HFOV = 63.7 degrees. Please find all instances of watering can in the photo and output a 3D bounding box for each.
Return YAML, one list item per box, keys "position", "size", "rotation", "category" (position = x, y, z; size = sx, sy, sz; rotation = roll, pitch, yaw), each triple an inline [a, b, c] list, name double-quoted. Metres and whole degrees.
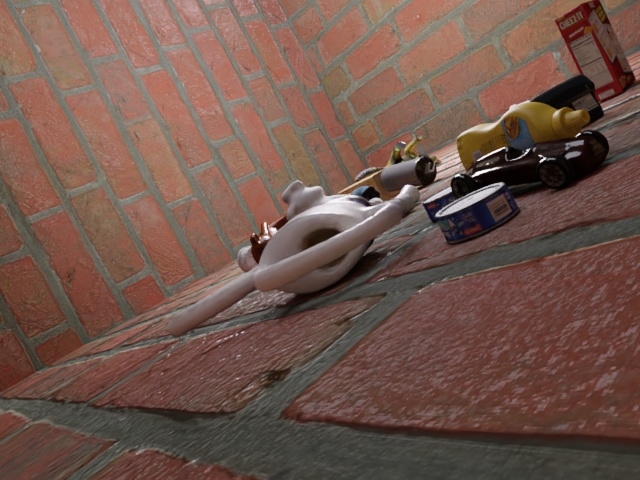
- position: [-0.039, 0.027, 0.729]
  size: [0.345, 0.104, 0.226]
  rotation: [-26, 4, 17]
  category: "watering can"

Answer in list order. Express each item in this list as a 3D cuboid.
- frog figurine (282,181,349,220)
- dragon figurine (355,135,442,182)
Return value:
- position: [0.003, -0.050, 0.991]
  size: [0.138, 0.159, 0.122]
  rotation: [-29, 4, -9]
  category: "frog figurine"
- position: [0.281, -0.244, 1.893]
  size: [0.413, 0.124, 0.237]
  rotation: [-24, -23, -18]
  category: "dragon figurine"
